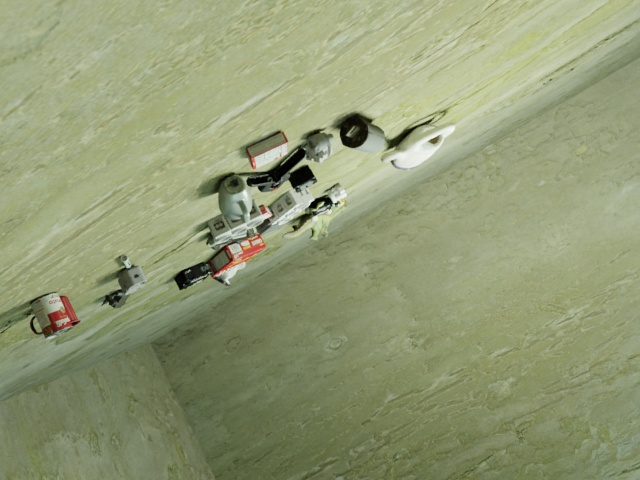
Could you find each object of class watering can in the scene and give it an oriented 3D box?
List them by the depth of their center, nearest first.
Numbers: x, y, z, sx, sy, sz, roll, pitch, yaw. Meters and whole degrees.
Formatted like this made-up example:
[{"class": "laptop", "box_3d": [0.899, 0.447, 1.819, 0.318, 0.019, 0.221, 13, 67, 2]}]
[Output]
[{"class": "watering can", "box_3d": [0.304, -0.306, 1.742, 0.351, 0.104, 0.221, -28, 174, -23]}]

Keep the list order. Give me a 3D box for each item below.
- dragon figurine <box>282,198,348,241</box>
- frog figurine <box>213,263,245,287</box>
[{"class": "dragon figurine", "box_3d": [0.007, -0.111, 2.213, 0.239, 0.123, 0.413, -51, 167, 23]}, {"class": "frog figurine", "box_3d": [-0.390, 0.111, 2.205, 0.161, 0.123, 0.136, -64, 169, -10]}]
